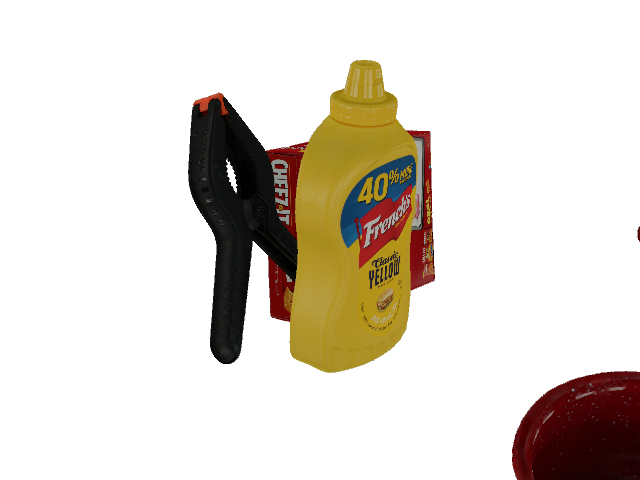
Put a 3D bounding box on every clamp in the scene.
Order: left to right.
[{"bbox_3d":[-0.056,-0.018,0.885,0.036,0.210,0.164,-12,3,33],"label":"clamp"}]

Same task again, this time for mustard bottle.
[{"bbox_3d":[0.023,-0.018,0.674,0.058,0.192,0.096,21,30,36],"label":"mustard bottle"}]

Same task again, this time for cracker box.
[{"bbox_3d":[0.033,-0.020,1.064,0.072,0.164,0.213,5,13,35],"label":"cracker box"}]

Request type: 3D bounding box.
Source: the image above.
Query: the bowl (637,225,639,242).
[{"bbox_3d":[0.421,0.022,1.146,0.162,0.055,0.162,-1,25,0],"label":"bowl"}]

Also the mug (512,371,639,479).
[{"bbox_3d":[0.123,0.108,0.375,0.117,0.081,0.093,5,37,8],"label":"mug"}]
